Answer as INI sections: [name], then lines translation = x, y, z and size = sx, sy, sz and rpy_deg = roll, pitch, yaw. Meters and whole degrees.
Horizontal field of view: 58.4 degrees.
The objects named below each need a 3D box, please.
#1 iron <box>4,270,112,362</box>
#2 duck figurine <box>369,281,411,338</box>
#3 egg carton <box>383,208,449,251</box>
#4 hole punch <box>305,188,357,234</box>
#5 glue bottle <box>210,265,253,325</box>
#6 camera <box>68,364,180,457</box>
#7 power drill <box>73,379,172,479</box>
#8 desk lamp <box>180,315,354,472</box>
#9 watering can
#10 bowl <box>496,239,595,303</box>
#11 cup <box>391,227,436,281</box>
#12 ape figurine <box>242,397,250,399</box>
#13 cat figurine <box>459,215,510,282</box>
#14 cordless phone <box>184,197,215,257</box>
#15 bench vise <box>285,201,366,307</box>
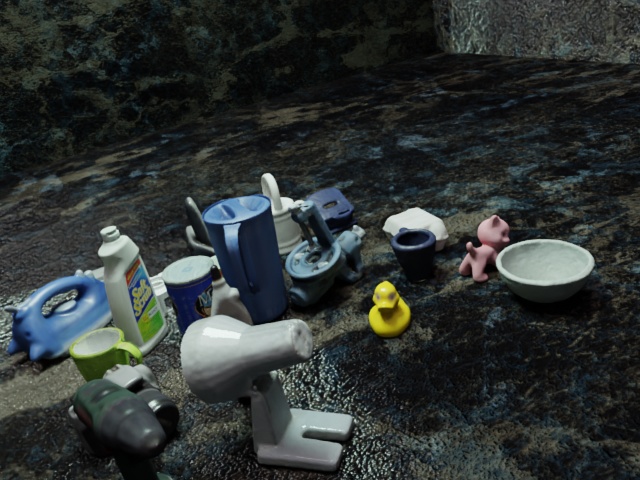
[iron]
translation = -0.532, 0.139, 1.204
size = 0.118, 0.142, 0.259
rpy_deg = 5, 30, 30
[duck figurine]
translation = 0.125, 0.116, 1.053
size = 0.077, 0.086, 0.104
rpy_deg = -4, 27, 15
[egg carton]
translation = 0.219, -0.018, 1.311
size = 0.107, 0.069, 0.150
rpy_deg = -21, 27, -19
[hole punch]
translation = 0.029, -0.076, 1.480
size = 0.109, 0.091, 0.100
rpy_deg = -23, 28, -23
[glue bottle]
translation = -0.173, 0.122, 1.058
size = 0.078, 0.173, 0.037
rpy_deg = -17, 26, -12
[camera]
translation = -0.299, 0.265, 0.898
size = 0.136, 0.101, 0.143
rpy_deg = 13, 34, 40
[power drill]
translation = -0.233, 0.274, 0.728
size = 0.076, 0.209, 0.228
rpy_deg = -31, 32, -35
[desk lamp]
translation = -0.073, 0.203, 0.806
size = 0.202, 0.214, 0.118
rpy_deg = -1, 27, 19
[watering can]
translation = -0.116, -0.065, 1.395
size = 0.173, 0.194, 0.100
rpy_deg = -29, 31, -33
[bowl]
translation = 0.411, 0.067, 1.052
size = 0.167, 0.075, 0.167
rpy_deg = -9, 26, 5
[cup]
translation = 0.193, 0.030, 1.192
size = 0.092, 0.095, 0.117
rpy_deg = -15, 26, -8
[ape figurine]
translation = -0.118, 0.212, 0.946
size = 0.075, 0.092, 0.078
rpy_deg = 12, 34, 39
[cat figurine]
translation = 0.338, 0.006, 1.158
size = 0.128, 0.118, 0.067
rpy_deg = -27, 30, -30
[cordless phone]
translation = -0.292, -0.031, 1.405
size = 0.094, 0.185, 0.147
rpy_deg = -19, 27, -16
[bench vise]
translation = 0.001, 0.003, 1.179
size = 0.121, 0.220, 0.208
rpy_deg = 5, 30, 30
